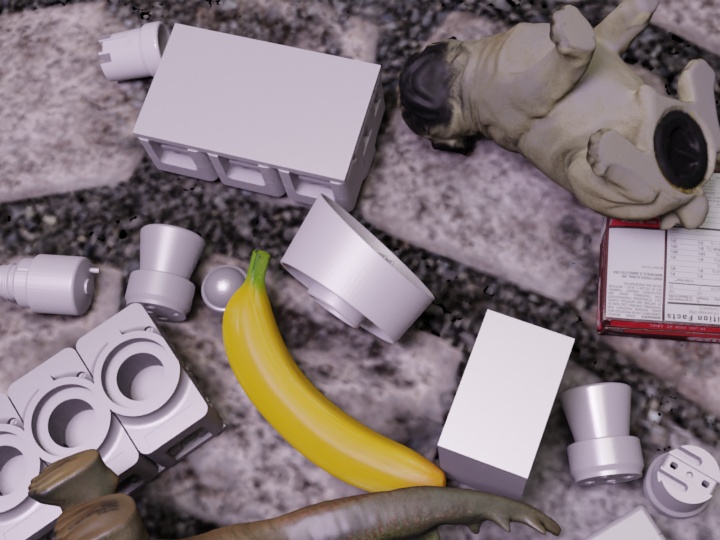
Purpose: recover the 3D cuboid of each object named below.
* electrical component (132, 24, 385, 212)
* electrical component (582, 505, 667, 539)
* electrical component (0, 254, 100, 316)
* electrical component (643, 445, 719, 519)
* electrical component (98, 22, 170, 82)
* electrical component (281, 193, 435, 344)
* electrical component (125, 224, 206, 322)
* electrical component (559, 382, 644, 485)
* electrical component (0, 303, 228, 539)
[{"bbox_3d":[-0.066,-0.104,0.748,0.150,0.061,0.089,14,72,10],"label":"electrical component"},{"bbox_3d":[0.156,0.189,0.625,0.066,0.047,0.076,-29,70,-5],"label":"electrical component"},{"bbox_3d":[-0.218,0.009,0.733,0.078,0.040,0.040,4,70,7],"label":"electrical component"},{"bbox_3d":[0.194,0.126,0.645,0.040,0.046,0.040,-2,70,5],"label":"electrical component"},{"bbox_3d":[-0.164,-0.159,0.791,0.046,0.040,0.040,-8,69,9],"label":"electrical component"},{"bbox_3d":[0.000,0.000,0.686,0.099,0.099,0.064,34,83,16],"label":"electrical component"},{"bbox_3d":[-0.131,0.002,0.724,0.045,0.045,0.055,7,71,8],"label":"electrical component"},{"bbox_3d":[0.148,0.101,0.660,0.045,0.045,0.055,-6,70,3],"label":"electrical component"},{"bbox_3d":[-0.175,0.102,0.682,0.150,0.061,0.089,-34,70,-7],"label":"electrical component"}]
